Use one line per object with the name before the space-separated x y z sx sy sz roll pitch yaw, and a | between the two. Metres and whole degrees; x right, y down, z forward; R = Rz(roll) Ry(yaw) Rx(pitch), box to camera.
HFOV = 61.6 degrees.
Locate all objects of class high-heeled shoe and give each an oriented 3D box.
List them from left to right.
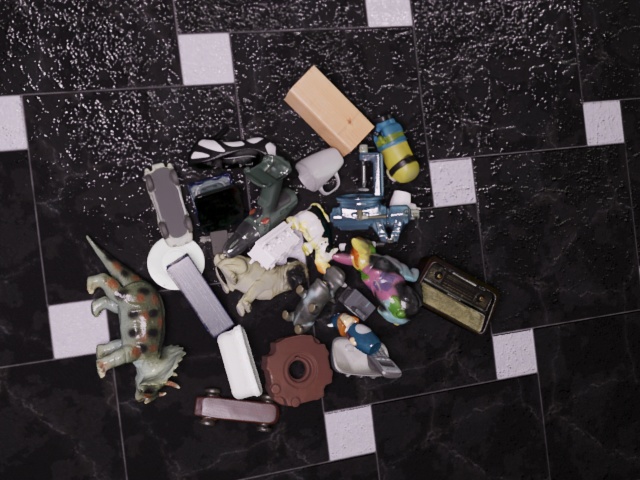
high-heeled shoe | -0.184 -0.177 1.273 0.249 0.086 0.145 30 64 7

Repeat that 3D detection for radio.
radio | 0.343 0.141 1.394 0.229 0.073 0.131 28 84 -11

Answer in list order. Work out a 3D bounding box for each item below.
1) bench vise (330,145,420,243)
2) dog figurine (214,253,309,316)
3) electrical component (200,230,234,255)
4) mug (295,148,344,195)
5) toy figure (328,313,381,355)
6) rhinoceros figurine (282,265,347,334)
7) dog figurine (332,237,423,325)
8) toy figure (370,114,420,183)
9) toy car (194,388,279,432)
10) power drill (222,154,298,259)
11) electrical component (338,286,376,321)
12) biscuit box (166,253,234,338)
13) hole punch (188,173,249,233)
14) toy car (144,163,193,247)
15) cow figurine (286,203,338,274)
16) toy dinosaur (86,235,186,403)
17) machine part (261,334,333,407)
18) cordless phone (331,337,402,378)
bench vise | 0.134 -0.113 1.314 0.224 0.129 0.240 0 100 18
dog figurine | -0.138 0.071 1.294 0.190 0.121 0.172 -32 99 -25
electrical component | -0.241 0.009 1.300 0.094 0.021 0.063 -7 91 -12
mug | 0.012 -0.172 1.328 0.107 0.081 0.109 -39 91 -19
toy figure | 0.083 0.220 1.308 0.064 0.155 0.057 22 100 -49
rhinoceros figurine | -0.007 0.145 1.289 0.073 0.112 0.190 45 111 31
dog figurine | 0.135 0.086 1.297 0.219 0.192 0.108 32 125 -24
toy figure | 0.189 -0.230 1.360 0.082 0.089 0.180 -21 96 -5
toy car | -0.198 0.407 1.287 0.202 0.053 0.089 8 72 -11
power drill | -0.133 -0.078 1.223 0.086 0.207 0.232 32 51 24
electrical component | 0.093 0.157 1.319 0.075 0.119 0.048 42 82 -6
biscuit box | -0.280 0.131 1.258 0.063 0.059 0.202 -33 103 -11
hole punch | -0.246 -0.089 1.276 0.142 0.092 0.115 -20 130 -18
toy car | -0.354 -0.083 1.260 0.073 0.056 0.201 -17 89 -18
cow figurine | -0.003 -0.003 1.330 0.098 0.068 0.167 -32 96 -16
toy dinosaur | -0.417 0.178 1.219 0.192 0.131 0.404 -6 86 -24
machine part | -0.054 0.312 1.300 0.179 0.056 0.179 4 77 -20
cordless phone | 0.108 0.297 1.287 0.147 0.184 0.088 8 92 -12
